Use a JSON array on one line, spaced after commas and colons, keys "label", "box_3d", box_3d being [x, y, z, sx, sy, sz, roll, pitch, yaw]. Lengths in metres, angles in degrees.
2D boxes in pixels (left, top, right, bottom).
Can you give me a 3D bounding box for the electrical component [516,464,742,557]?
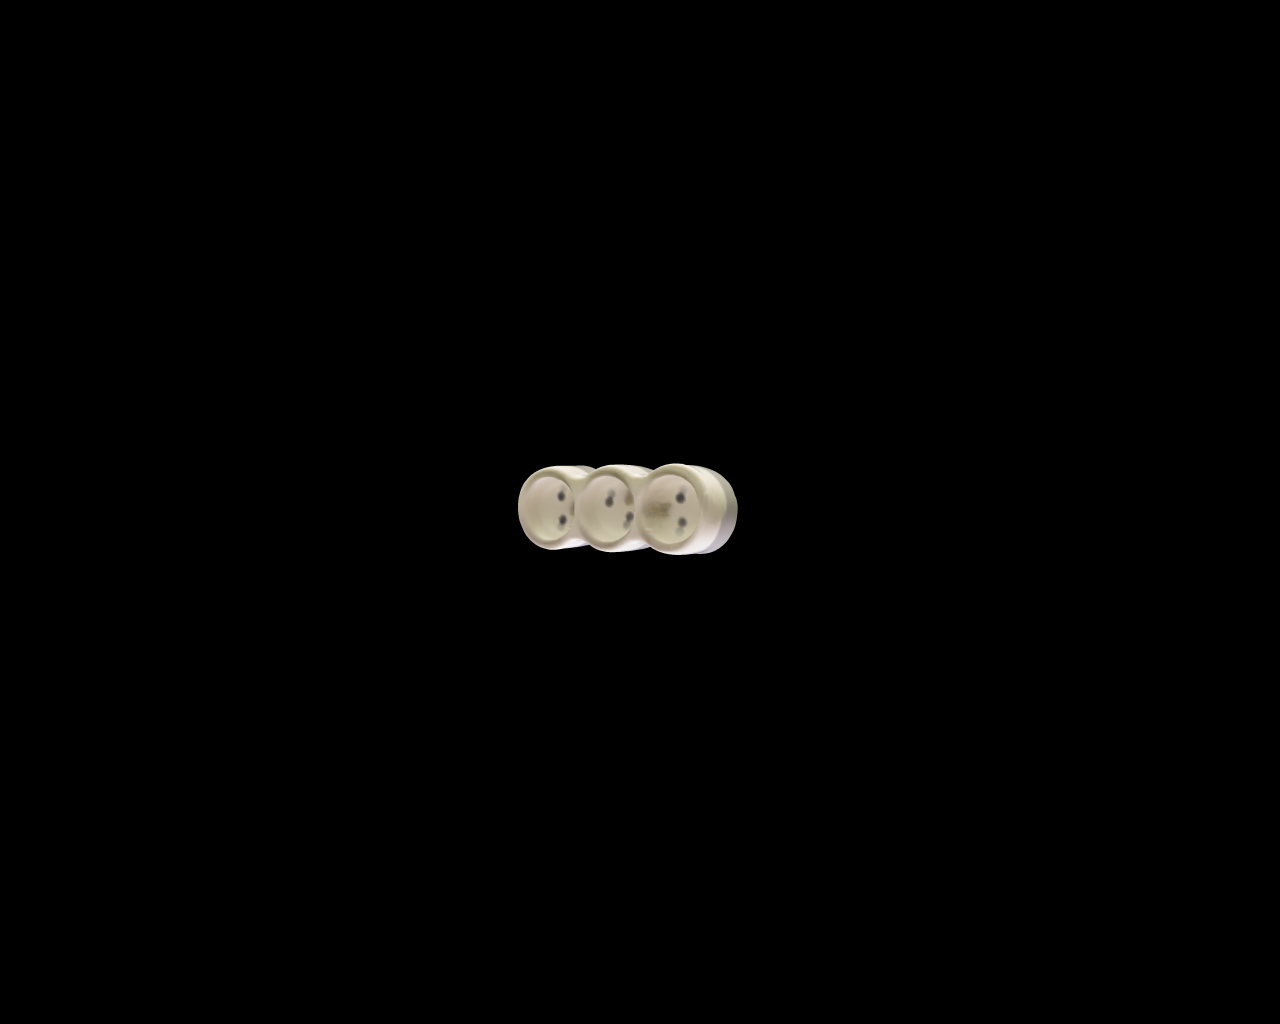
[{"label": "electrical component", "box_3d": [0.001, -0.003, 0.650, 0.138, 0.052, 0.074, 1, 3, 34]}]
